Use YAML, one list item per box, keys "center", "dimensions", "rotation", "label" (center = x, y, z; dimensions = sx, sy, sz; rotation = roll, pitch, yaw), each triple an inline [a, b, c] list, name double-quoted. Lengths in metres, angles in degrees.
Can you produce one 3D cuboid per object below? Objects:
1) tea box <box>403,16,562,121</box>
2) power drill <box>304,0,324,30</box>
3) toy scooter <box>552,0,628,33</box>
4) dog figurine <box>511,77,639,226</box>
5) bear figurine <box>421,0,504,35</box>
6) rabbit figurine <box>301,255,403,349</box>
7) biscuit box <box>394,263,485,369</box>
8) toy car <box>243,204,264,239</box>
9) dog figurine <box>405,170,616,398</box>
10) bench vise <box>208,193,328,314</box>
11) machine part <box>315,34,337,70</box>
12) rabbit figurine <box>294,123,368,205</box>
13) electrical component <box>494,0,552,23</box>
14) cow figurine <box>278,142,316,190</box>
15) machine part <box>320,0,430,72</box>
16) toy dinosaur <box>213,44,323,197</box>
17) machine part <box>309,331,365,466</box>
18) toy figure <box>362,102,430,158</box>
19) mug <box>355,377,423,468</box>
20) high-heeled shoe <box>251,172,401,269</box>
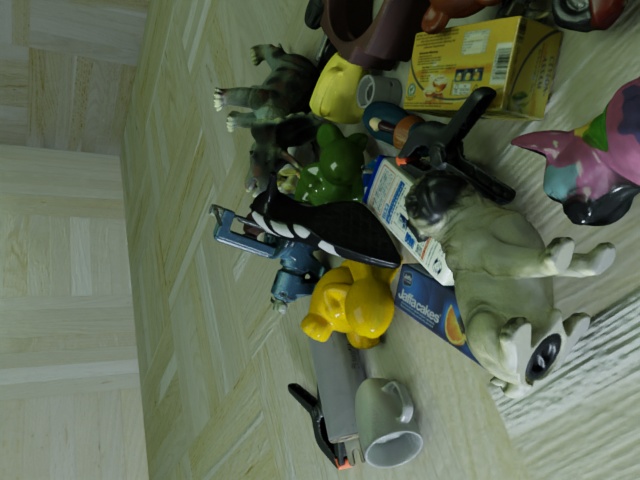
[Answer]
- center: [0.177, -0.190, 0.616]
  dimensions: [0.170, 0.068, 0.098]
  rotation: [29, 112, 59]
  label: "tea box"
- center: [0.018, -0.511, 0.920]
  dimensions: [0.232, 0.086, 0.207]
  rotation: [-38, 52, 53]
  label: "power drill"
- center: [0.270, -0.274, 0.447]
  dimensions: [0.135, 0.075, 0.183]
  rotation: [6, 92, 55]
  label: "toy scooter"
- center: [0.261, -0.104, 0.423]
  dimensions: [0.219, 0.108, 0.191]
  rotation: [10, 98, 64]
  label: "dog figurine"
- center: [0.146, -0.340, 0.588]
  dimensions: [0.120, 0.132, 0.196]
  rotation: [-7, 59, 50]
  label: "bear figurine"
- center: [0.063, 0.086, 0.764]
  dimensions: [0.162, 0.122, 0.173]
  rotation: [-66, 10, -4]
  label: "rabbit figurine"
- center: [0.169, 0.086, 0.624]
  dimensions: [0.203, 0.059, 0.062]
  rotation: [33, 117, 58]
  label: "biscuit box"
- center: [-0.114, -0.044, 1.160]
  dimensions: [0.202, 0.053, 0.089]
  rotation: [-15, 56, 59]
  label: "toy car"
- center: [0.148, 0.033, 0.517]
  dimensions: [0.191, 0.121, 0.172]
  rotation: [31, 99, 48]
  label: "dog figurine"
- center: [-0.088, 0.008, 0.936]
  dimensions: [0.223, 0.240, 0.129]
  rotation: [-67, 27, 6]
  label: "bench vise"
- center: [0.031, -0.320, 0.929]
  dimensions: [0.084, 0.039, 0.139]
  rotation: [-63, 35, 25]
  label: "machine part"
- center: [0.032, -0.102, 0.834]
  dimensions: [0.170, 0.121, 0.159]
  rotation: [122, 163, -65]
  label: "rabbit figurine"
- center: [0.225, -0.269, 0.556]
  dimensions: [0.078, 0.045, 0.102]
  rotation: [-76, 10, -71]
  label: "electrical component"
- center: [-0.069, -0.151, 1.063]
  dimensions: [0.167, 0.068, 0.098]
  rotation: [-15, 61, 57]
  label: "cow figurine"
- center: [0.088, -0.365, 0.775]
  dimensions: [0.201, 0.087, 0.201]
  rotation: [-63, 37, 35]
  label: "machine part"
- center: [-0.062, -0.265, 0.981]
  dimensions: [0.131, 0.192, 0.405]
  rotation: [89, -163, -51]
  label: "toy dinosaur"
- center: [0.034, 0.224, 0.846]
  dimensions: [0.079, 0.079, 0.243]
  rotation: [-48, 47, 50]
  label: "machine part"
- center: [0.117, -0.149, 0.733]
  dimensions: [0.155, 0.064, 0.057]
  rotation: [44, 162, 49]
  label: "toy figure"
- center: [0.089, 0.237, 0.743]
  dimensions: [0.107, 0.081, 0.109]
  rotation: [-113, 31, -53]
  label: "mug"
- center: [-0.002, -0.002, 0.762]
  dimensions: [0.249, 0.086, 0.145]
  rotation: [37, 150, 20]
  label: "high-heeled shoe"
